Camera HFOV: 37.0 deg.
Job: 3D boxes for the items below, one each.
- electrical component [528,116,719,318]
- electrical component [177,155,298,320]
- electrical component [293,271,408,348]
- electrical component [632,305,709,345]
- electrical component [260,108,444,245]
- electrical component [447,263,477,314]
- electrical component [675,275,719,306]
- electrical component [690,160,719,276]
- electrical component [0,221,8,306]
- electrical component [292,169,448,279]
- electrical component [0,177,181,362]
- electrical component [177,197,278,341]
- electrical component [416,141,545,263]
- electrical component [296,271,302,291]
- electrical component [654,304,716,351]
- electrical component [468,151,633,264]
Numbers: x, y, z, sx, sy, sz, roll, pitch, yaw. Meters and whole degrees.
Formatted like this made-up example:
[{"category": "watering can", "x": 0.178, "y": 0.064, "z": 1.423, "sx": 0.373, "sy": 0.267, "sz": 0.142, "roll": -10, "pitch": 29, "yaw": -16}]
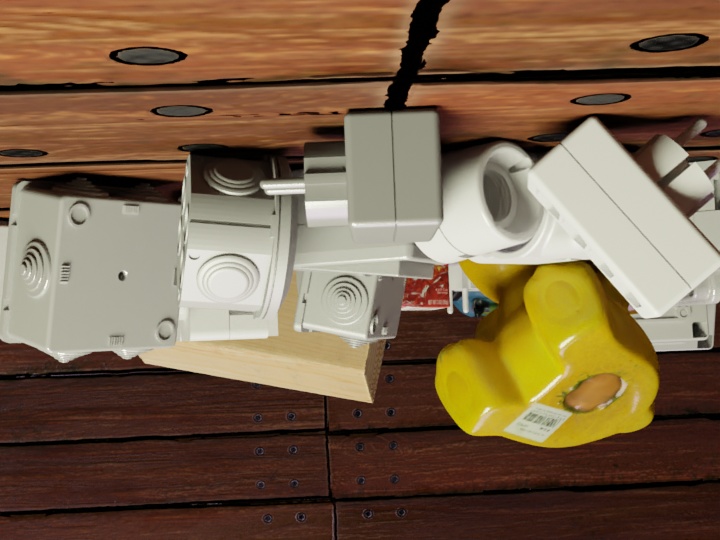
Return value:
[{"category": "electrical component", "x": 0.129, "y": -0.034, "z": 0.472, "sx": 0.076, "sy": 0.083, "sz": 0.047, "roll": -41, "pitch": 172, "yaw": 4}, {"category": "electrical component", "x": -0.060, "y": -0.017, "z": 0.520, "sx": 0.051, "sy": 0.080, "sz": 0.080, "roll": 4, "pitch": 175, "yaw": -13}, {"category": "electrical component", "x": 0.000, "y": 0.000, "z": 0.694, "sx": 0.048, "sy": 0.099, "sz": 0.100, "roll": 10, "pitch": 180, "yaw": 15}, {"category": "electrical component", "x": 0.227, "y": 0.009, "z": 0.896, "sx": 0.109, "sy": 0.108, "sz": 0.056, "roll": -2, "pitch": 174, "yaw": -9}, {"category": "electrical component", "x": -0.005, "y": -0.037, "z": 0.466, "sx": 0.076, "sy": 0.047, "sz": 0.083, "roll": -2, "pitch": 177, "yaw": 1}, {"category": "electrical component", "x": 0.079, "y": -0.002, "z": 0.885, "sx": 0.047, "sy": 0.075, "sz": 0.083, "roll": 1, "pitch": 176, "yaw": -38}, {"category": "electrical component", "x": 0.237, "y": -0.014, "z": 0.764, "sx": 0.057, "sy": 0.078, "sz": 0.113, "roll": -5, "pitch": 177, "yaw": -10}, {"category": "electrical component", "x": 0.246, "y": -0.031, "z": 0.631, "sx": 0.186, "sy": 0.060, "sz": 0.105, "roll": -4, "pitch": 176, "yaw": 28}, {"category": "electrical component", "x": -0.278, "y": 0.004, "z": 0.745, "sx": 0.057, "sy": 0.078, "sz": 0.113, "roll": -1, "pitch": 178, "yaw": 41}, {"category": "electrical component", "x": -0.005, "y": -0.024, "z": 0.579, "sx": 0.096, "sy": 0.061, "sz": 0.062, "roll": -4, "pitch": 176, "yaw": 24}, {"category": "electrical component", "x": -0.144, "y": 0.000, "z": 0.593, "sx": 0.048, "sy": 0.099, "sz": 0.100, "roll": 12, "pitch": -173, "yaw": 43}, {"category": "electrical component", "x": -0.101, "y": 0.002, "z": 0.713, "sx": 0.062, "sy": 0.089, "sz": 0.150, "roll": -1, "pitch": 177, "yaw": -16}, {"category": "electrical component", "x": 0.056, "y": -0.034, "z": 0.523, "sx": 0.055, "sy": 0.055, "sz": 0.047, "roll": 1, "pitch": 172, "yaw": -42}, {"category": "electrical component", "x": -0.007, "y": -0.001, "z": 0.842, "sx": 0.079, "sy": 0.077, "sz": 0.043, "roll": -1, "pitch": 176, "yaw": -19}, {"category": "electrical component", "x": 0.266, "y": 0.016, "z": 0.984, "sx": 0.109, "sy": 0.108, "sz": 0.056, "roll": -2, "pitch": -159, "yaw": 4}, {"category": "electrical component", "x": 0.098, "y": -0.032, "z": 0.564, "sx": 0.059, "sy": 0.053, "sz": 0.095, "roll": 1, "pitch": 176, "yaw": -39}]
